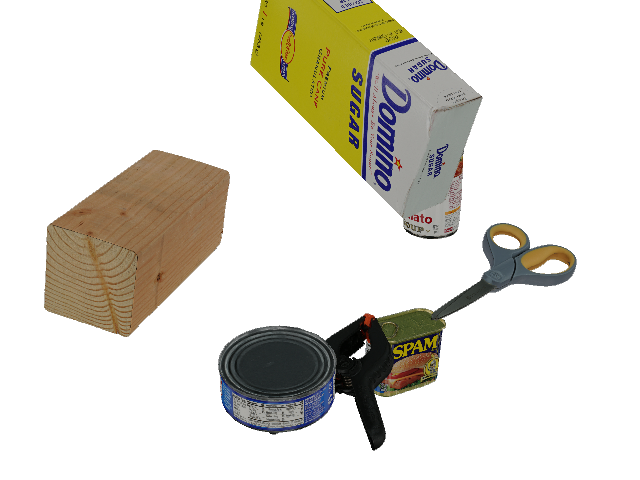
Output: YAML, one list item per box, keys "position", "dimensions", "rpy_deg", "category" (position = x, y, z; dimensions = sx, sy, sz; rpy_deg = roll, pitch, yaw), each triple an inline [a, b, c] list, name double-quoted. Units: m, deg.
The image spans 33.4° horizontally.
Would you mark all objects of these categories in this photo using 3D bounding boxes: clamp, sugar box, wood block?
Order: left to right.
- position: [-0.171, -0.004, 1.029]
  dimensions: [0.090, 0.091, 0.205]
  rpy_deg: [17, 28, 12]
  category: "wood block"
- position: [0.034, 0.140, 1.051]
  dimensions: [0.120, 0.039, 0.171]
  rpy_deg: [16, 46, 24]
  category: "clamp"
- position: [0.023, -0.106, 0.706]
  dimensions: [0.048, 0.093, 0.176]
  rpy_deg: [-21, 55, -30]
  category: "sugar box"

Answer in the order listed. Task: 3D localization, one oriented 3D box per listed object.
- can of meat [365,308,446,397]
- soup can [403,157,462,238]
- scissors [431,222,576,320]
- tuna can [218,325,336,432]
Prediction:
- position: [0.104, 0.141, 1.344]
  dimensions: [0.101, 0.084, 0.058]
  rpy_deg: [-12, 29, -29]
  category: "can of meat"
- position: [0.132, -0.061, 1.256]
  dimensions: [0.068, 0.102, 0.068]
  rpy_deg: [0, 27, 0]
  category: "soup can"
- position: [0.146, 0.024, 0.950]
  dimensions: [0.201, 0.016, 0.096]
  rpy_deg: [-11, 39, -36]
  category: "scissors"
- position: [-0.031, 0.101, 0.779]
  dimensions: [0.086, 0.034, 0.086]
  rpy_deg: [0, 31, 0]
  category: "tuna can"
